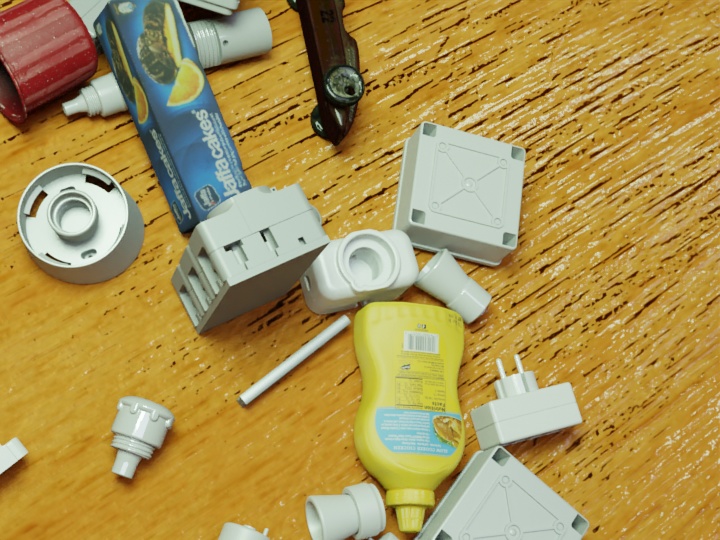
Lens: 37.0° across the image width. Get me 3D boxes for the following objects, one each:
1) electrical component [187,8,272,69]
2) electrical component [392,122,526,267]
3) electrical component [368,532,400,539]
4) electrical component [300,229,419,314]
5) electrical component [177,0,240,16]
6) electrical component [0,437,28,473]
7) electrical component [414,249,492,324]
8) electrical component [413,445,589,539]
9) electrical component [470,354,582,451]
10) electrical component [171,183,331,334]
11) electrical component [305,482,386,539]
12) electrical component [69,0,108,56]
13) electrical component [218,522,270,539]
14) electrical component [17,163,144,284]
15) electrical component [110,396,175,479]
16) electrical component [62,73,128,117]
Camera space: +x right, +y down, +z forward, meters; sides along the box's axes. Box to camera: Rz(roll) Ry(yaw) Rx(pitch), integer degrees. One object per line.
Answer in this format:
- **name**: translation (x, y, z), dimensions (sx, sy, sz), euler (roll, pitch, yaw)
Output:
- **electrical component**: translation (-0.127, -0.212, 0.992), dimensions (0.081, 0.043, 0.043), euler (-18, 78, -22)
- **electrical component**: translation (0.093, -0.070, 1.006), dimensions (0.109, 0.056, 0.108), euler (13, 68, -13)
- **electrical component**: translation (0.035, 0.252, 0.887), dimensions (0.078, 0.040, 0.040), euler (42, 65, -1)
- **electrical component**: translation (0.000, 0.000, 0.951), dimensions (0.095, 0.059, 0.053), euler (-11, 76, -20)
- **electrical component**: translation (-0.157, -0.281, 0.969), dimensions (0.109, 0.108, 0.056), euler (15, 113, -12)
- **electrical component**: translation (-0.298, 0.138, 0.819), dimensions (0.066, 0.048, 0.055), euler (-39, 94, -25)
- **electrical component**: translation (0.087, 0.018, 0.983), dimensions (0.065, 0.044, 0.044), euler (41, 65, -6)
- **electrical component**: translation (0.119, 0.225, 0.913), dimensions (0.109, 0.056, 0.108), euler (41, 65, -1)
- **electrical component**: translation (0.143, 0.113, 0.964), dimensions (0.083, 0.047, 0.075), euler (-11, 75, -20)
- **electrical component**: translation (-0.095, -0.010, 0.875), dimensions (0.089, 0.150, 0.061), euler (-25, 82, -23)
- **electrical component**: translation (-0.012, 0.202, 0.887), dimensions (0.055, 0.045, 0.045), euler (-10, 75, -21)
- **electrical component**: translation (-0.219, -0.217, 0.963), dimensions (0.077, 0.047, 0.065), euler (39, 65, -2)
- **electrical component**: translation (-0.100, 0.237, 0.850), dimensions (0.040, 0.040, 0.078), euler (25, 66, -8)
- **electrical component**: translation (-0.235, -0.040, 0.902), dimensions (0.099, 0.064, 0.099), euler (1, 76, -4)
- **electrical component**: translation (-0.179, 0.134, 0.858), dimensions (0.048, 0.048, 0.062), euler (22, 74, -9)
- **electrical component**: translation (-0.231, -0.150, 0.944), dimensions (0.061, 0.035, 0.035), euler (-24, 80, -20)
